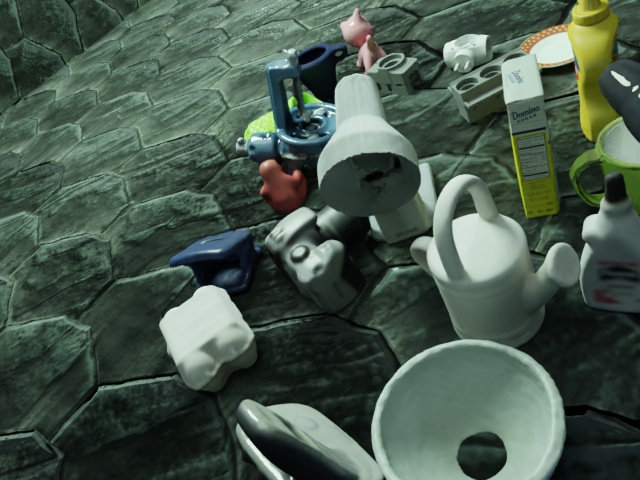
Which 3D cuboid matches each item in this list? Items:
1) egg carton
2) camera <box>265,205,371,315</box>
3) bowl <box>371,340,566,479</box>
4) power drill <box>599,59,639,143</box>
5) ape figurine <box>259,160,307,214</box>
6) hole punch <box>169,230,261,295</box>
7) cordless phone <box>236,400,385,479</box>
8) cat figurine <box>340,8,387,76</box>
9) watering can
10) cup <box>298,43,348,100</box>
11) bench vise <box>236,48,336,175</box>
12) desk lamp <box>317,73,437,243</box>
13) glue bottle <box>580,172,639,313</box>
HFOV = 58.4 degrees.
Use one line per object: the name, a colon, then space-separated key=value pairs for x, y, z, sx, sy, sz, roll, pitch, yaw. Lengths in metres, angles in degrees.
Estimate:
egg carton: x=-0.149 y=0.128 z=0.758 sx=0.107 sy=0.070 sz=0.149 roll=-37 pitch=38 yaw=-9
camera: x=0.007 y=0.003 z=0.771 sx=0.137 sy=0.101 sz=0.142 roll=-40 pitch=39 yaw=-12
bowl: x=0.136 y=0.177 z=0.514 sx=0.167 sy=0.075 sz=0.167 roll=-18 pitch=39 yaw=15
power drill: x=0.339 y=-0.038 z=0.514 sx=0.075 sy=0.209 sz=0.229 roll=-29 pitch=38 yaw=2
ape figurine: x=-0.066 y=-0.093 z=0.933 sx=0.077 sy=0.092 sz=0.076 roll=-15 pitch=40 yaw=18
hole punch: x=-0.158 y=0.022 z=0.864 sx=0.108 sy=0.091 sz=0.101 roll=-11 pitch=42 yaw=23
cordless phone: x=-0.033 y=0.181 z=0.529 sx=0.094 sy=0.185 sz=0.147 roll=-45 pitch=40 yaw=-19
cat figurine: x=0.089 y=-0.408 z=1.164 sx=0.067 sy=0.118 sz=0.127 roll=-27 pitch=38 yaw=3
watering can: x=0.167 y=0.018 z=0.574 sx=0.172 sy=0.195 sz=0.101 roll=-7 pitch=43 yaw=27
cup: x=0.011 y=-0.338 z=1.155 sx=0.117 sy=0.095 sz=0.091 roll=-18 pitch=39 yaw=15
bench vise: x=-0.054 y=-0.186 z=0.924 sx=0.207 sy=0.220 sz=0.121 roll=-24 pitch=38 yaw=8
desk lamp: x=0.075 y=-0.094 z=0.743 sx=0.117 sy=0.214 sz=0.203 roll=-17 pitch=40 yaw=17
glue bottle: x=0.279 y=0.003 z=0.535 sx=0.077 sy=0.174 sz=0.037 roll=-2 pitch=46 yaw=32
